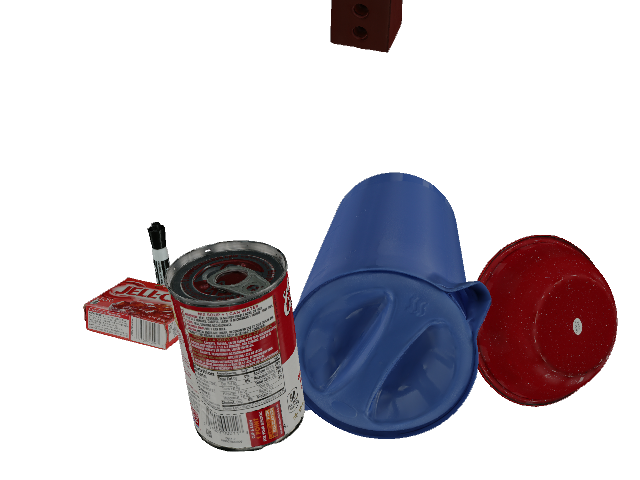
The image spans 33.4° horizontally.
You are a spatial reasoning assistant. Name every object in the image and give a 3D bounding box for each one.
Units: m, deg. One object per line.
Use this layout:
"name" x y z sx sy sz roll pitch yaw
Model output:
"bowl" 0.216 0.076 0.975 0.161 0.162 0.055 0 1 -25
"foam brick" 0.040 -0.205 0.893 0.053 0.078 0.051 12 47 12
"marker" -0.175 0.036 1.188 0.020 0.121 0.020 -4 24 2
"gelatin box" -0.161 0.065 0.986 0.089 0.030 0.073 11 22 22
"soup can" -0.047 0.060 0.607 0.068 0.102 0.068 -5 28 3
"pitcher" 0.044 0.040 0.831 0.149 0.145 0.242 12 23 2
